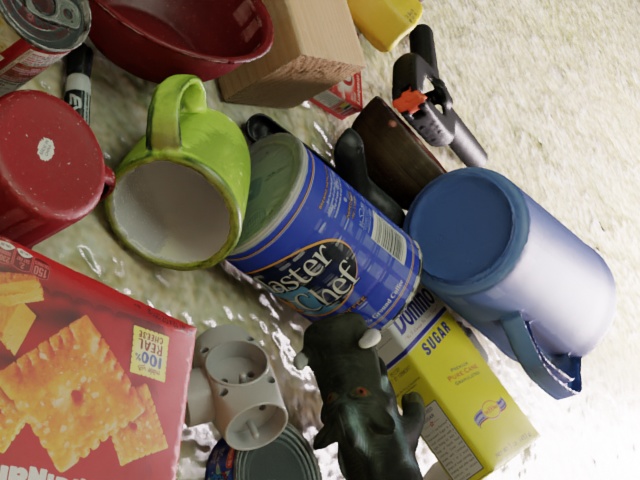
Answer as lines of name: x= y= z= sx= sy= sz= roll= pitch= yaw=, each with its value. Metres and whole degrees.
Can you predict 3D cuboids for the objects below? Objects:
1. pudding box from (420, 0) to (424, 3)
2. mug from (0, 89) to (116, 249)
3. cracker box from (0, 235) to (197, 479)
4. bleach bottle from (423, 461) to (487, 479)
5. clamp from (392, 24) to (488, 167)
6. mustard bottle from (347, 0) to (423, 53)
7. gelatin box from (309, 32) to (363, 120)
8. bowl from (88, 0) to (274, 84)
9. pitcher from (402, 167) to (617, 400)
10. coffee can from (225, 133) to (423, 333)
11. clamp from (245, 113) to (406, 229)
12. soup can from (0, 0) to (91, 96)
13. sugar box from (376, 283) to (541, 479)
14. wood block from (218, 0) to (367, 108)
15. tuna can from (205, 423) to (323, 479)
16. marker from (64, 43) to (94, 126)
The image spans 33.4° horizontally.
pudding box: x=0.054 y=-0.271 z=1.075 sx=0.113 sy=0.039 sz=0.089 roll=57 pitch=37 yaw=-14
mug: x=-0.172 y=-0.035 z=0.628 sx=0.117 sy=0.082 sz=0.093 roll=9 pitch=64 yaw=-49
cracker box: x=-0.157 y=0.119 z=0.572 sx=0.164 sy=0.072 sz=0.213 roll=32 pitch=49 yaw=-38
bleach bottle: x=0.102 y=0.271 z=0.825 sx=0.102 sy=0.068 sz=0.250 roll=47 pitch=38 yaw=-26
clamp: x=0.106 y=-0.147 z=1.045 sx=0.164 sy=0.036 sz=0.209 roll=67 pitch=20 yaw=6
mustard bottle: x=0.009 y=-0.258 z=0.977 sx=0.191 sy=0.058 sz=0.096 roll=42 pitch=22 yaw=-12
gelatin box: x=0.005 y=-0.163 z=0.963 sx=0.073 sy=0.030 sz=0.089 roll=27 pitch=52 yaw=-42
bowl: x=-0.116 y=-0.161 z=0.763 sx=0.162 sy=0.055 sz=0.162 roll=23 pitch=36 yaw=-18
pitcher: x=0.168 y=0.035 z=0.929 sx=0.145 sy=0.149 sz=0.242 roll=-60 pitch=146 yaw=-1
coffee can: x=-0.005 y=0.001 z=0.800 sx=0.140 sy=0.103 sz=0.102 roll=38 pitch=45 yaw=-33
clamp: x=0.012 y=-0.045 z=0.875 sx=0.039 sy=0.120 sz=0.171 roll=-51 pitch=139 yaw=-15
soup can: x=-0.193 y=-0.121 z=0.630 sx=0.068 sy=0.102 sz=0.068 roll=28 pitch=51 yaw=-41
sugar box: x=0.097 y=0.111 z=0.877 sx=0.093 sy=0.048 sz=0.176 roll=-15 pitch=67 yaw=-54
wood block: x=-0.048 y=-0.222 z=0.879 sx=0.090 sy=0.090 sz=0.206 roll=-3 pitch=74 yaw=-52
tuna can: x=-0.038 y=0.168 z=0.728 sx=0.086 sy=0.034 sz=0.086 roll=28 pitch=51 yaw=-41
marker: x=-0.164 y=-0.081 z=0.717 sx=0.020 sy=0.020 sz=0.121 roll=23 pitch=54 yaw=-43
